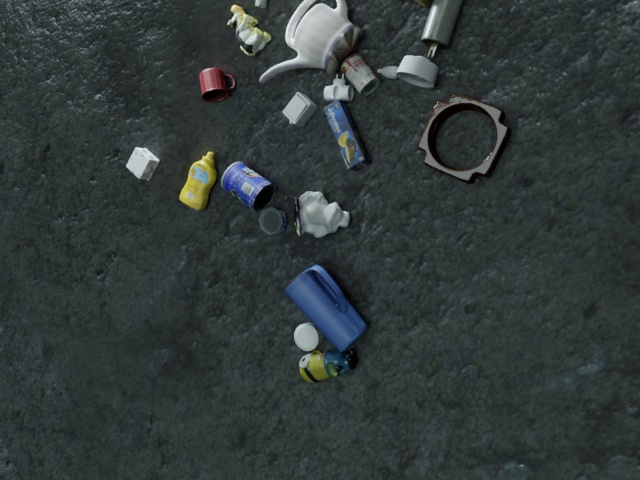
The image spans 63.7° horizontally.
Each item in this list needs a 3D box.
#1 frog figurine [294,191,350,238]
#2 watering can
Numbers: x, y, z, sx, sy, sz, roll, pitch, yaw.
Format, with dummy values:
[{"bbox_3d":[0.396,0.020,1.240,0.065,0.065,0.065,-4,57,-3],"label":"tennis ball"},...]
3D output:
[{"bbox_3d":[0.005,-0.076,1.518,0.159,0.121,0.139,-5,79,-10],"label":"frog figurine"},{"bbox_3d":[-0.021,-0.564,1.513,0.226,0.104,0.344,41,105,20],"label":"watering can"}]
